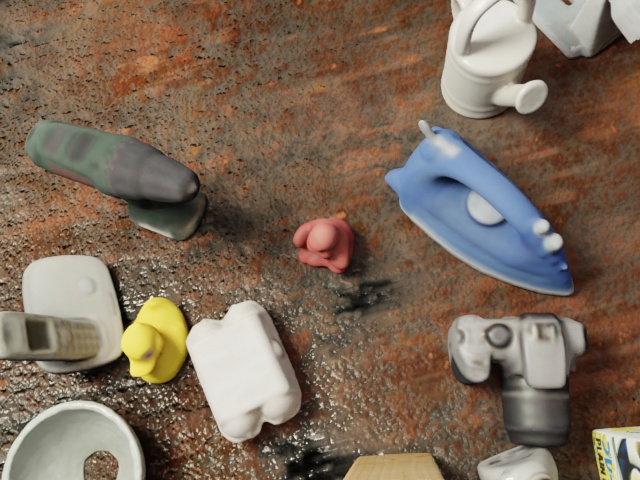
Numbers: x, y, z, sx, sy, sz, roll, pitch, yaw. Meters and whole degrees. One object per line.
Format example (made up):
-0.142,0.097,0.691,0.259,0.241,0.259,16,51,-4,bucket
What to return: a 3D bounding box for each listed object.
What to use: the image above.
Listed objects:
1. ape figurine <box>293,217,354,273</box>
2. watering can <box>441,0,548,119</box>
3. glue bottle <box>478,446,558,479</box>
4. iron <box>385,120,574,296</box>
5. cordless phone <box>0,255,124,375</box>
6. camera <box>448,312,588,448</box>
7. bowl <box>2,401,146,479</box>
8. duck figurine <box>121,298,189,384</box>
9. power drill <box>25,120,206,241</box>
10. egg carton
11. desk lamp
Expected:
0.006,0.002,0.690,0.076,0.092,0.077,-37,74,-3,ape figurine
0.205,-0.225,0.669,0.172,0.194,0.101,42,84,15,watering can
0.204,0.235,0.563,0.078,0.173,0.037,-21,74,2,glue bottle
0.198,-0.037,0.649,0.258,0.141,0.119,41,84,15,iron
-0.312,0.080,0.662,0.094,0.185,0.147,-21,74,2,cordless phone
0.216,0.151,0.620,0.143,0.101,0.137,-1,76,7,camera
-0.271,0.272,0.666,0.167,0.075,0.167,-2,76,7,bowl
-0.206,0.119,0.690,0.077,0.086,0.104,-1,76,7,duck figurine
-0.214,-0.067,0.675,0.229,0.208,0.076,19,79,12,power drill
-0.089,0.152,0.675,0.107,0.069,0.150,-27,74,0,egg carton
0.339,-0.303,0.661,0.118,0.214,0.203,-37,74,-3,desk lamp
